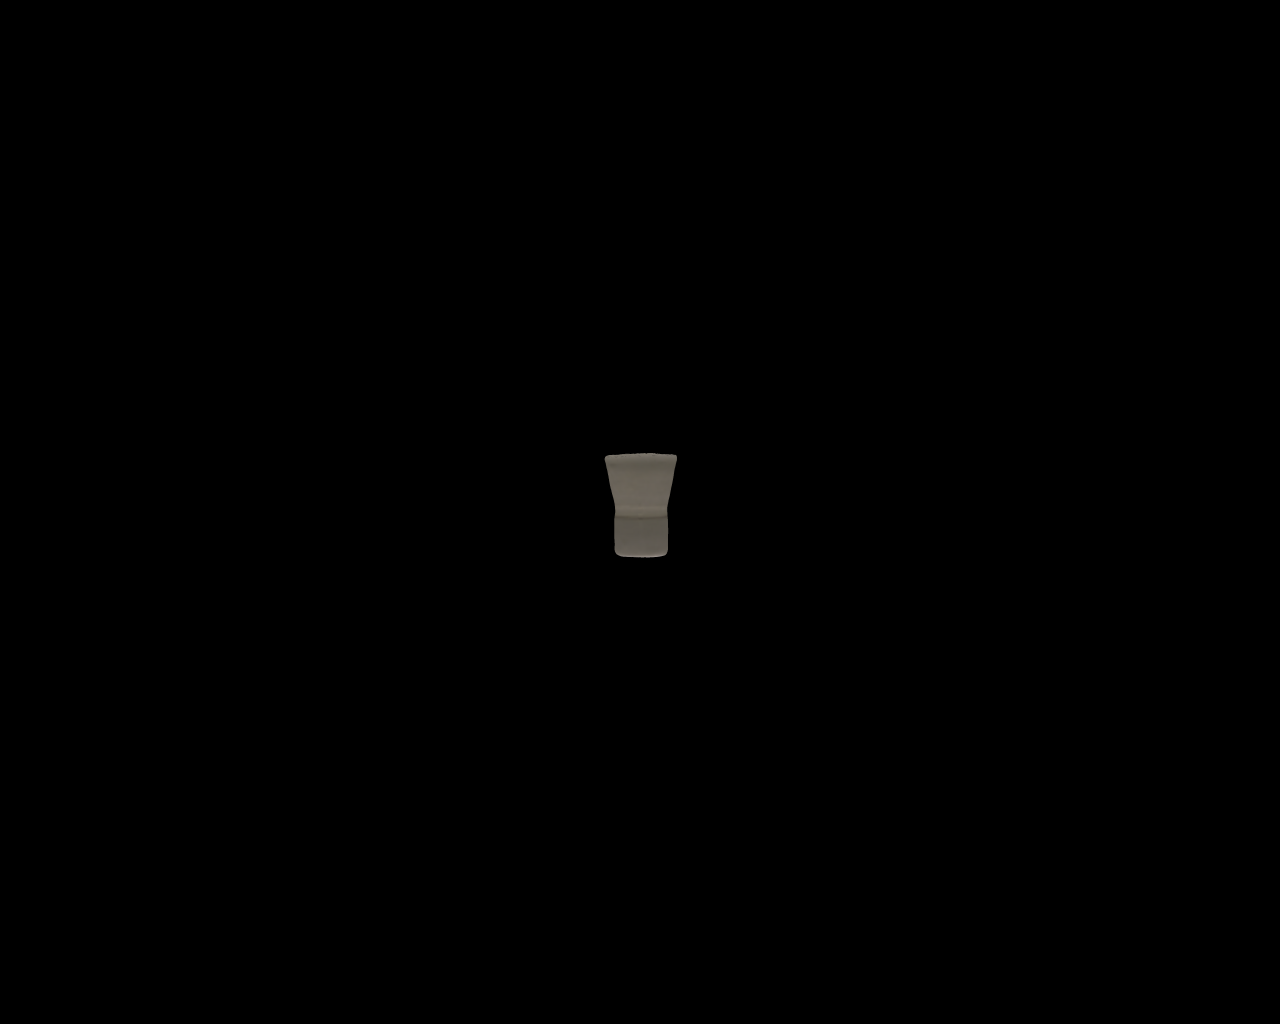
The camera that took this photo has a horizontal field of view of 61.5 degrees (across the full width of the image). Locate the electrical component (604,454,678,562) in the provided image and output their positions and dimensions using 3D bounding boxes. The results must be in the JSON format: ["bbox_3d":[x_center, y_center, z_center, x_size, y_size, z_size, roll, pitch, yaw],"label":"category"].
[{"bbox_3d":[0.001,-0.003,0.650,0.044,0.065,0.044,0,3,0],"label":"electrical component"}]
